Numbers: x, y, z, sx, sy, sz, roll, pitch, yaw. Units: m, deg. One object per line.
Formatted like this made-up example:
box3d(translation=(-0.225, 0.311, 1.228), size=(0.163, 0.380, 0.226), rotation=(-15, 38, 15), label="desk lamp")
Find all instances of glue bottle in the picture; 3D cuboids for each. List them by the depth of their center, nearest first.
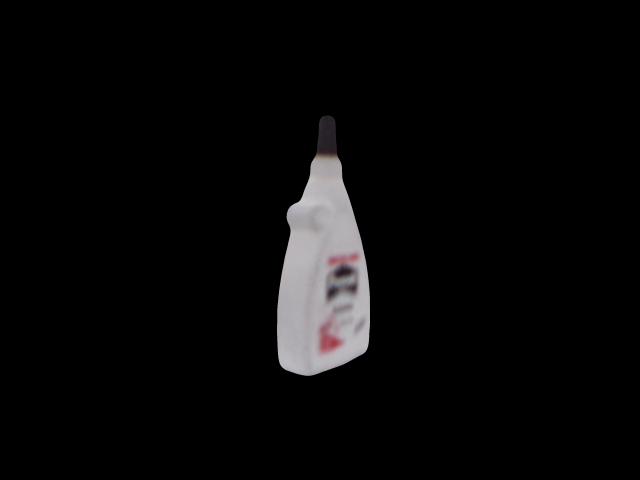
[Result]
box3d(translation=(0.004, 0.001, 0.400), size=(0.037, 0.173, 0.078), rotation=(5, 9, 36), label="glue bottle")
